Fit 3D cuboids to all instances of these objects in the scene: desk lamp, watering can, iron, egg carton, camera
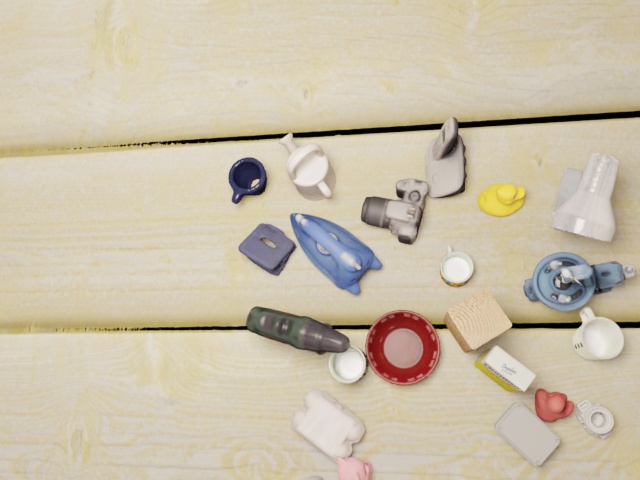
[{"bbox_3d":[0.550,-0.080,1.190,0.117,0.214,0.203,16,80,13],"label":"desk lamp"},{"bbox_3d":[-0.033,-0.170,1.317,0.172,0.194,0.101,30,84,15],"label":"watering can"},{"bbox_3d":[0.012,0.005,1.297,0.258,0.141,0.119,39,86,15],"label":"iron"},{"bbox_3d":[0.017,0.401,1.242,0.150,0.069,0.107,32,84,15],"label":"egg carton"},{"bbox_3d":[0.168,-0.076,1.311,0.136,0.101,0.143,13,80,12],"label":"camera"}]

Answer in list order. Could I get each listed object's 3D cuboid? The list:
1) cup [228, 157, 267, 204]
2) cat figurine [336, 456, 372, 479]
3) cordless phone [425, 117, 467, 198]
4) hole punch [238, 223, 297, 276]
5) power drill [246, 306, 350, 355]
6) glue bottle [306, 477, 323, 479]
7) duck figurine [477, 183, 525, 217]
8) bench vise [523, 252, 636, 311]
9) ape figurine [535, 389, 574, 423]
[{"bbox_3d":[-0.170,-0.131,1.382,0.091,0.095,0.118,24,82,14],"label":"cup"},{"bbox_3d":[0.077,0.504,1.183,0.067,0.118,0.128,-17,75,6],"label":"cat figurine"},{"bbox_3d":[0.282,-0.182,1.272,0.094,0.185,0.147,-5,76,9],"label":"cordless phone"},{"bbox_3d":[-0.123,0.016,1.343,0.108,0.091,0.101,30,84,15],"label":"hole punch"},{"bbox_3d":[-0.034,0.199,1.225,0.229,0.208,0.076,13,79,12],"label":"power drill"},{"bbox_3d":[-0.021,0.533,1.164,0.037,0.173,0.078,-6,76,8],"label":"glue bottle"},{"bbox_3d":[0.408,-0.098,1.284,0.104,0.086,0.077,-6,76,8],"label":"duck figurine"},{"bbox_3d":[0.528,0.064,1.157,0.207,0.220,0.121,-28,74,2],"label":"bench vise"},{"bbox_3d":[0.477,0.336,1.169,0.077,0.092,0.076,43,87,16],"label":"ape figurine"}]
